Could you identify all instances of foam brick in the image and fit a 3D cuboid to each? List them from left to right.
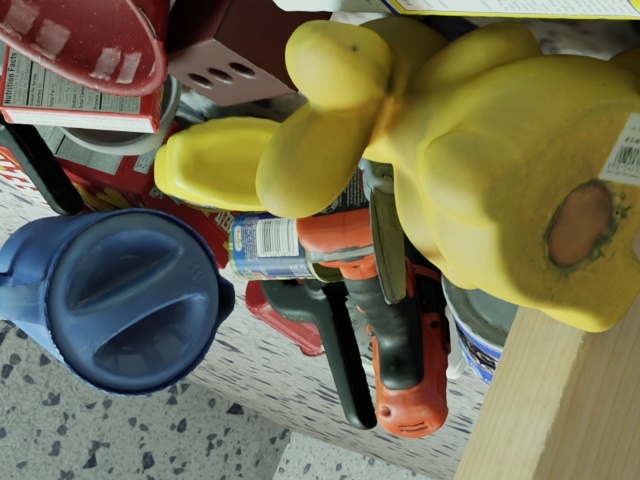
[{"bbox_3d":[-0.041,-0.104,0.540,0.053,0.051,0.078,31,164,-29],"label":"foam brick"}]

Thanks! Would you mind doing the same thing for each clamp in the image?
[{"bbox_3d":[-0.228,-0.108,0.798,0.171,0.120,0.039,34,-156,17],"label":"clamp"},{"bbox_3d":[0.017,0.026,0.851,0.036,0.165,0.210,22,-165,-47],"label":"clamp"}]

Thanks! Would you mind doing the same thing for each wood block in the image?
[{"bbox_3d":[0.147,0.056,0.518,0.090,0.206,0.090,25,166,-9],"label":"wood block"}]

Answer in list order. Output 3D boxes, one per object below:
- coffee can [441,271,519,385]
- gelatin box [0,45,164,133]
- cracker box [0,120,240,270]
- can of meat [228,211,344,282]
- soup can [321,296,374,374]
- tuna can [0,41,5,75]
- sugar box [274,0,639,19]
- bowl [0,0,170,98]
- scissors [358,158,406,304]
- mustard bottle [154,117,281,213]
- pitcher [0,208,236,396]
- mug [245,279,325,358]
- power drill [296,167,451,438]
[{"bbox_3d":[0.136,0.040,0.693,0.103,0.103,0.140,19,166,17],"label":"coffee can"},{"bbox_3d":[-0.133,-0.101,0.605,0.089,0.073,0.030,3,167,0],"label":"gelatin box"},{"bbox_3d":[-0.185,-0.059,0.901,0.214,0.072,0.164,17,165,25],"label":"cracker box"},{"bbox_3d":[-0.005,0.001,0.784,0.084,0.057,0.101,-3,180,41],"label":"can of meat"},{"bbox_3d":[0.049,0.055,0.892,0.068,0.102,0.068,22,166,5],"label":"soup can"},{"bbox_3d":[-0.217,-0.141,0.722,0.086,0.033,0.086,22,166,5],"label":"tuna can"},{"bbox_3d":[0.033,-0.121,0.378,0.177,0.048,0.093,16,166,41],"label":"sugar box"},{"bbox_3d":[-0.130,-0.140,0.513,0.162,0.055,0.162,27,160,10],"label":"bowl"},{"bbox_3d":[0.047,-0.027,0.530,0.096,0.016,0.202,9,-147,-23],"label":"scissors"},{"bbox_3d":[-0.065,-0.048,0.740,0.096,0.058,0.192,0,-179,-14],"label":"mustard bottle"},{"bbox_3d":[-0.192,0.037,0.845,0.149,0.145,0.243,48,161,-22],"label":"pitcher"},{"bbox_3d":[-0.010,0.048,1.014,0.081,0.093,0.117,36,131,-27],"label":"mug"},{"bbox_3d":[0.041,0.005,0.668,0.057,0.184,0.187,-13,138,13],"label":"power drill"}]
